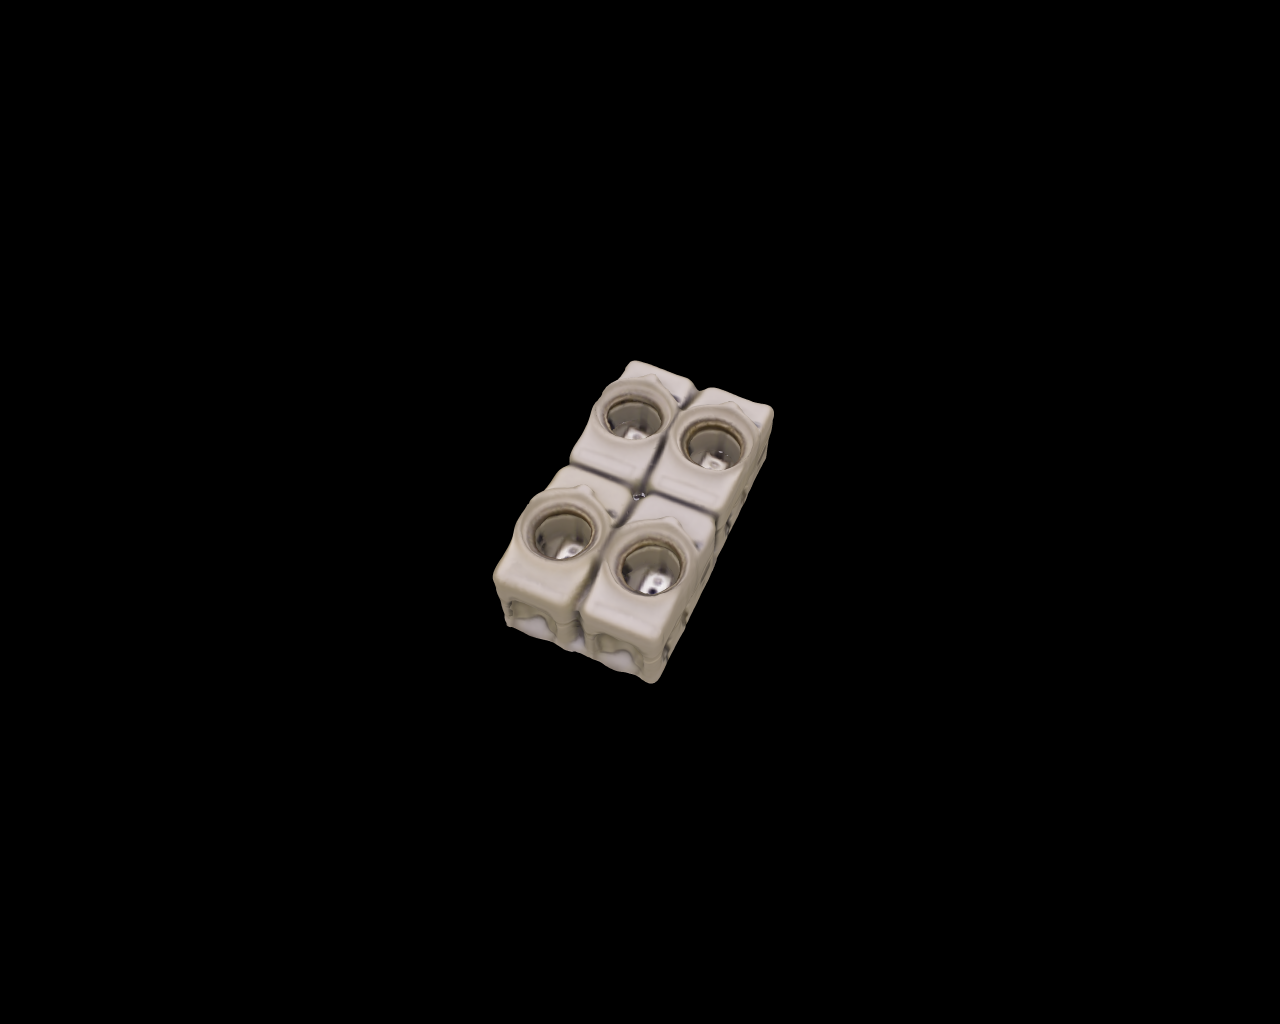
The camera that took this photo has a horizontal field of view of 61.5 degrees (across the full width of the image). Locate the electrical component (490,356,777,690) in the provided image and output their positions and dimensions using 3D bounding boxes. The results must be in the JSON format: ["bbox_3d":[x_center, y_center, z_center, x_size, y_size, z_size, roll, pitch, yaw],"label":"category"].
[{"bbox_3d":[0.001,-0.003,0.650,0.105,0.186,0.060,21,-32,14],"label":"electrical component"}]
